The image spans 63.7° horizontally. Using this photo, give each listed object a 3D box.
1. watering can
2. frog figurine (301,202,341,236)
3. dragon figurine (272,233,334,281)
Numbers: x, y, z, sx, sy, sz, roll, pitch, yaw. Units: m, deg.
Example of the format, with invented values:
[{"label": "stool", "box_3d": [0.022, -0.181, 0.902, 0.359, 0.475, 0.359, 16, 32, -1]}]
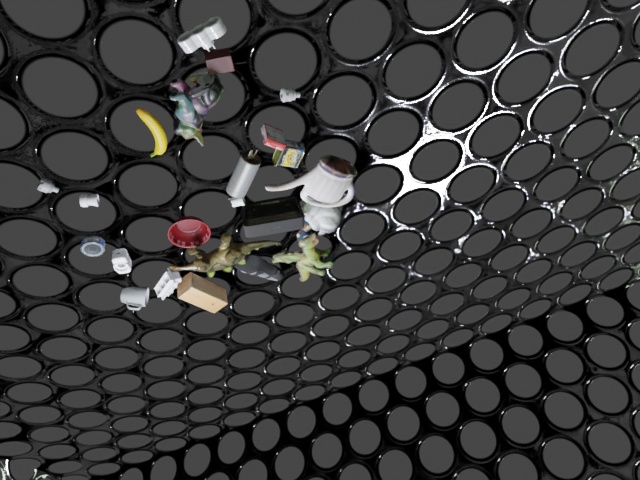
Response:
[{"label": "watering can", "box_3d": [-0.010, -0.217, 1.910, 0.347, 0.106, 0.220, 11, 131, -27]}, {"label": "frog figurine", "box_3d": [0.006, -0.103, 2.040, 0.138, 0.124, 0.156, -49, 129, -12]}, {"label": "dragon figurine", "box_3d": [-0.089, 0.085, 2.212, 0.242, 0.125, 0.402, 15, 145, -23]}]
